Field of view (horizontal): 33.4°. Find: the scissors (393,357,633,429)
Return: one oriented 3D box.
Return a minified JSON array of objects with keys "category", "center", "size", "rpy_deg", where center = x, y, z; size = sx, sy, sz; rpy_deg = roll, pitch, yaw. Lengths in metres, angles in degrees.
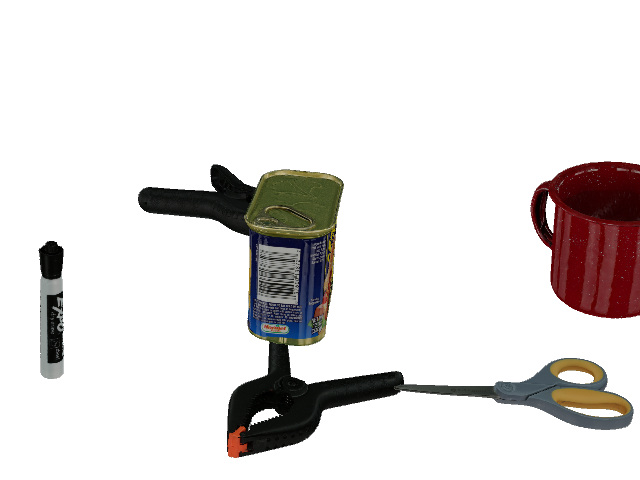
[{"category":"scissors","center":[0.169,0.122,0.926],"size":[0.202,0.016,0.096],"rpy_deg":[11,29,7]}]

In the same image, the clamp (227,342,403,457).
[{"category":"clamp","center":[-0.019,0.160,1.090],"size":[0.165,0.036,0.209],"rpy_deg":[16,30,21]}]

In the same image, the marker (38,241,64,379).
[{"category":"marker","center":[-0.216,0.056,0.859],"size":[0.020,0.121,0.020],"rpy_deg":[5,26,-3]}]

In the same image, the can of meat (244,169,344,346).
[{"category":"can of meat","center":[-0.018,0.010,0.710],"size":[0.057,0.084,0.102],"rpy_deg":[5,24,4]}]

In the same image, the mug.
[{"category":"mug","center":[0.197,-0.003,0.757],"size":[0.093,0.081,0.117],"rpy_deg":[-27,38,-35]}]

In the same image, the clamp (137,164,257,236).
[{"category":"clamp","center":[-0.089,-0.033,1.031],"size":[0.172,0.039,0.120],"rpy_deg":[20,34,41]}]
